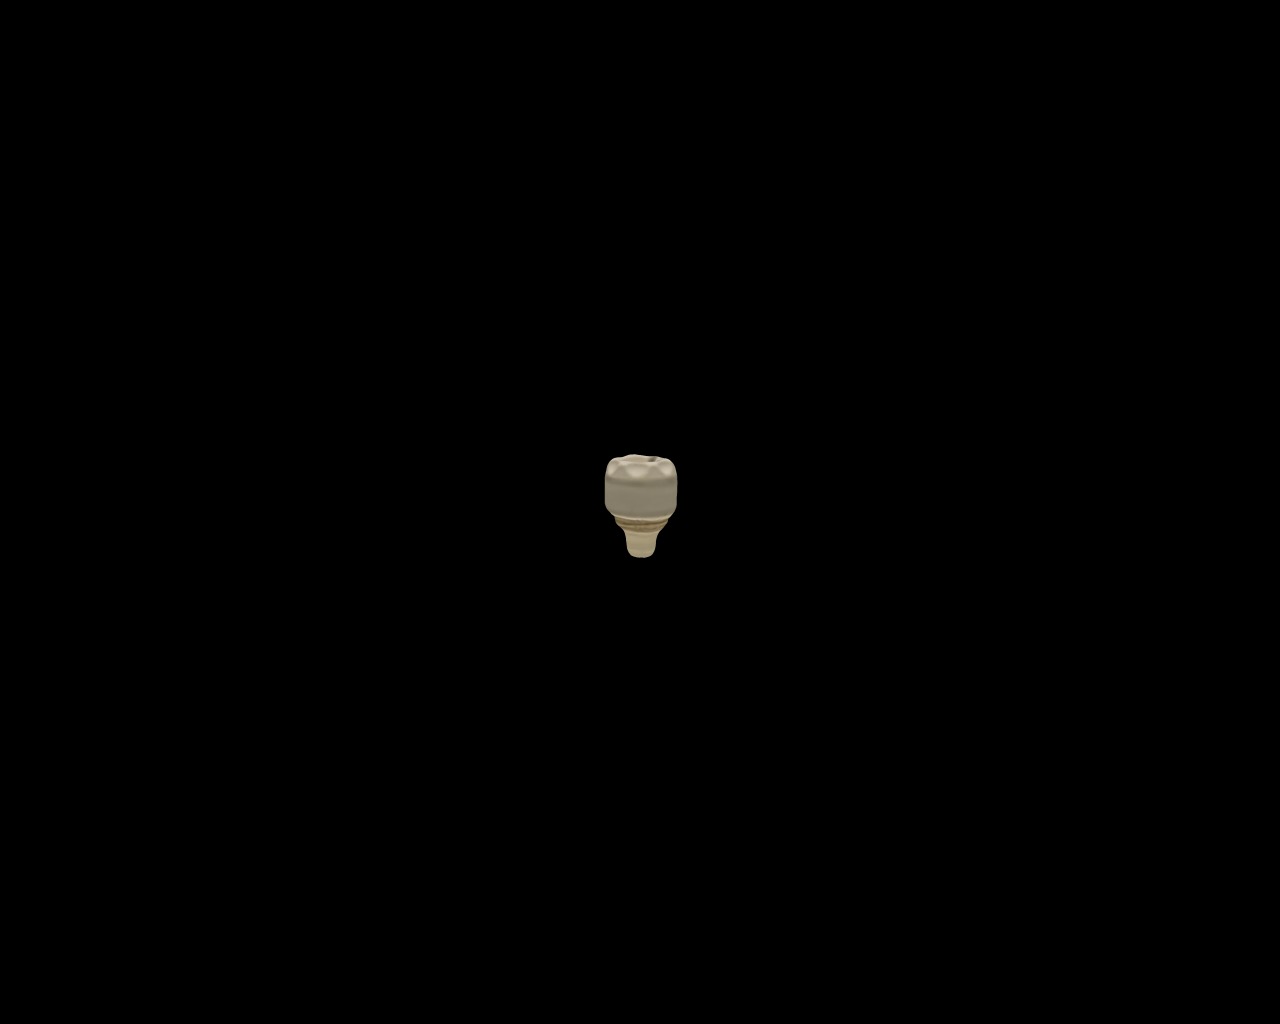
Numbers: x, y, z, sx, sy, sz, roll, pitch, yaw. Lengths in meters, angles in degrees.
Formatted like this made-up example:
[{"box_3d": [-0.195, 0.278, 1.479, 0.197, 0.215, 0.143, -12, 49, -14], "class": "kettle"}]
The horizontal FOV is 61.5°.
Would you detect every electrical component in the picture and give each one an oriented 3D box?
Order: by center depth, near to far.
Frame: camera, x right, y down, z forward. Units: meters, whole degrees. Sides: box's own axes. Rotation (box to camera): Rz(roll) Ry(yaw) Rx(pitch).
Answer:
[{"box_3d": [0.001, -0.003, 0.650, 0.043, 0.062, 0.043, 0, 11, 0], "class": "electrical component"}]
